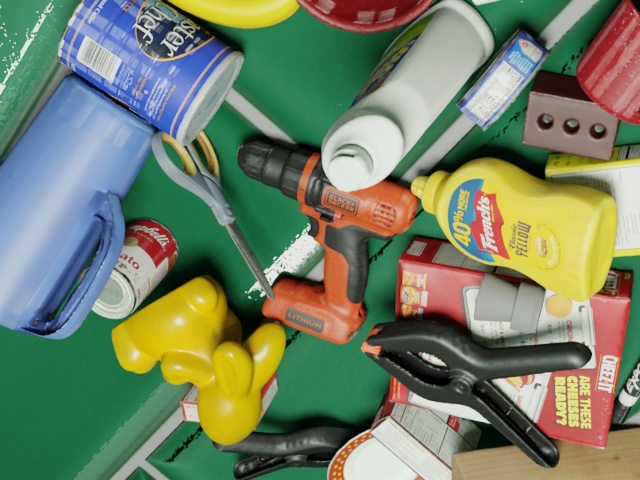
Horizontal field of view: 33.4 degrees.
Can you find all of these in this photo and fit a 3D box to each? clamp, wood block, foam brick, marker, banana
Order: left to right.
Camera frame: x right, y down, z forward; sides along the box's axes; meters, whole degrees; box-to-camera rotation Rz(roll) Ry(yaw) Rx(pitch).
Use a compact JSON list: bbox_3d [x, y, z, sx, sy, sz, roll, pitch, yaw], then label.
[{"bbox_3d":[-0.097,-0.235,0.975,0.198,0.037,0.070,15,103,12],"label":"banana"},{"bbox_3d":[-0.034,0.230,1.183,0.171,0.039,0.120,-14,153,12],"label":"clamp"},{"bbox_3d":[0.140,0.132,0.987,0.210,0.036,0.164,14,133,22],"label":"clamp"},{"bbox_3d":[0.238,0.252,1.033,0.206,0.090,0.091,-7,119,-6],"label":"wood block"},{"bbox_3d":[0.217,-0.106,0.908,0.078,0.051,0.053,12,123,15],"label":"foam brick"},{"bbox_3d":[0.309,0.133,1.030,0.020,0.020,0.121,24,125,8],"label":"marker"}]

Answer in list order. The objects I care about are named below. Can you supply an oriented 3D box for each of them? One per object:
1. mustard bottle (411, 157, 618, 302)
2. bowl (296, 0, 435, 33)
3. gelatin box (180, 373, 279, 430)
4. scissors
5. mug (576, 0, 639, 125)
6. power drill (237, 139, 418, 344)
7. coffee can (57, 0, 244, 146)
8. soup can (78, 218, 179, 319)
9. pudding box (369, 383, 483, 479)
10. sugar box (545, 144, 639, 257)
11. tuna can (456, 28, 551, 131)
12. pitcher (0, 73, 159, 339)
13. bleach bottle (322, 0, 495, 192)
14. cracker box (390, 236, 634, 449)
[{"bbox_3d":[0.162,-0.021,0.937,0.192,0.058,0.096,24,129,35],"label":"mustard bottle"},{"bbox_3d":[0.039,-0.258,0.890,0.162,0.055,0.162,10,122,17],"label":"bowl"},{"bbox_3d":[-0.100,0.174,1.187,0.089,0.073,0.030,2,120,21],"label":"gelatin box"},{"bbox_3d":[-0.106,-0.031,1.029,0.016,0.096,0.202,-30,75,28],"label":"scissors"},{"bbox_3d":[0.260,-0.137,0.839,0.093,0.117,0.082,9,135,-24],"label":"mug"},{"bbox_3d":[-0.007,0.001,1.059,0.184,0.057,0.188,21,125,14],"label":"power drill"},{"bbox_3d":[-0.156,-0.168,0.993,0.140,0.102,0.103,34,125,1],"label":"coffee can"},{"bbox_3d":[-0.201,0.030,1.127,0.068,0.102,0.068,10,122,17],"label":"soup can"},{"bbox_3d":[0.111,0.199,1.105,0.113,0.090,0.039,40,124,-4],"label":"pudding box"},{"bbox_3d":[0.290,-0.036,0.923,0.176,0.048,0.093,-5,115,22],"label":"sugar box"},{"bbox_3d":[0.153,-0.135,0.897,0.034,0.086,0.086,39,125,-1],"label":"tuna can"},{"bbox_3d":[-0.257,-0.031,1.046,0.149,0.145,0.243,33,96,-16],"label":"pitcher"},{"bbox_3d":[0.065,-0.110,0.846,0.068,0.250,0.103,47,124,-9],"label":"bleach bottle"},{"bbox_3d":[0.180,0.095,1.025,0.214,0.072,0.164,10,117,16],"label":"cracker box"}]
